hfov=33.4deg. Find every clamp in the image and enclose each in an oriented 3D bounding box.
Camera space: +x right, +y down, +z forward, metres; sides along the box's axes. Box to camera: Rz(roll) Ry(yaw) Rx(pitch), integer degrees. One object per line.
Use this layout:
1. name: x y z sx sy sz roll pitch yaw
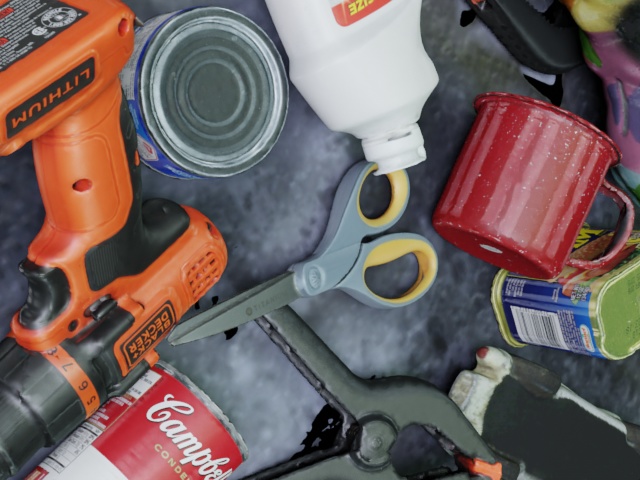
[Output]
1. clamp: 0.174 -0.141 0.685 0.209 0.036 0.164 -8 100 -35
2. clamp: 0.021 0.098 0.581 0.171 0.039 0.120 8 92 -22

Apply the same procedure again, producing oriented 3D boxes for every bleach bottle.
1. bleach bottle: 0.010 -0.158 0.534 0.102 0.068 0.251 -22 99 -31

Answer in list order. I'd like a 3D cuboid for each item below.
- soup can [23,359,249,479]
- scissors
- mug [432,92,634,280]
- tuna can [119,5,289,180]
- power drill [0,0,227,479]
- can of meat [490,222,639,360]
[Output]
1. soup can: -0.093 0.114 0.501 0.102 0.069 0.068 -43 116 -23
2. scissors: -0.004 0.001 0.562 0.201 0.016 0.096 0 85 -47
3. mug: 0.127 -0.024 0.624 0.117 0.093 0.081 26 83 -7
4. tuna can: -0.058 -0.073 0.531 0.085 0.034 0.086 -3 95 -34
5. power drill: -0.119 0.004 0.436 0.184 0.057 0.188 -48 149 -33
6. can of meat: 0.173 0.031 0.667 0.101 0.084 0.057 -29 110 -29
